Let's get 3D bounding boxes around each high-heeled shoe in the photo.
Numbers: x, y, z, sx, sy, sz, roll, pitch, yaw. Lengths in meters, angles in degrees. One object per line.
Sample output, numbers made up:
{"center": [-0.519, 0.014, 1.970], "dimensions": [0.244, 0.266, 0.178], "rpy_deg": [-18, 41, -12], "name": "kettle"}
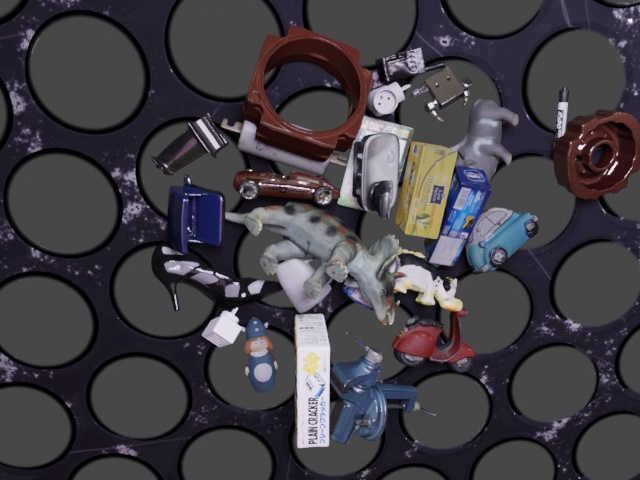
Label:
{"center": [-0.203, 0.059, 1.066], "dimensions": [0.249, 0.086, 0.145], "rpy_deg": [-7, 75, -21], "name": "high-heeled shoe"}

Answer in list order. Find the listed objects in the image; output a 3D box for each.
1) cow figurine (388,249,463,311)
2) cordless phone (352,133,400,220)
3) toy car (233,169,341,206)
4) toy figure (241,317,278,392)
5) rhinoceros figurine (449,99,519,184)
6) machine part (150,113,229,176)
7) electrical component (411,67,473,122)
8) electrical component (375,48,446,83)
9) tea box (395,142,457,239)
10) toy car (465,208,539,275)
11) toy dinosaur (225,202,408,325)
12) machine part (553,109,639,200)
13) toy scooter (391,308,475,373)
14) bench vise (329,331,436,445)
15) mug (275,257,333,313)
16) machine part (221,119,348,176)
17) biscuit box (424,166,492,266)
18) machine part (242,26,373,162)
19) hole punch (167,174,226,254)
{"center": [0.221, 0.085, 1.096], "dimensions": [0.167, 0.068, 0.098], "rpy_deg": [21, 80, -11], "name": "cow figurine"}
{"center": [0.106, -0.114, 0.955], "dimensions": [0.089, 0.184, 0.146], "rpy_deg": [2, 105, 1], "name": "cordless phone"}
{"center": [-0.061, -0.103, 1.007], "dimensions": [0.202, 0.089, 0.053], "rpy_deg": [4, 109, -5], "name": "toy car"}
{"center": [-0.124, 0.237, 1.115], "dimensions": [0.064, 0.058, 0.154], "rpy_deg": [-19, 109, -41], "name": "toy figure"}
{"center": [0.305, -0.172, 1.030], "dimensions": [0.112, 0.073, 0.190], "rpy_deg": [11, 104, -9], "name": "rhinoceros figurine"}
{"center": [-0.245, -0.169, 1.001], "dimensions": [0.139, 0.039, 0.084], "rpy_deg": [-31, 111, 2], "name": "machine part"}
{"center": [0.234, -0.275, 1.013], "dimensions": [0.102, 0.045, 0.078], "rpy_deg": [-37, 77, 3], "name": "electrical component"}
{"center": [0.166, -0.320, 0.976], "dimensions": [0.119, 0.075, 0.047], "rpy_deg": [-15, 107, 3], "name": "electrical component"}
{"center": [0.200, -0.097, 1.029], "dimensions": [0.068, 0.098, 0.169], "rpy_deg": [7, 106, -6], "name": "tea box"}
{"center": [0.345, -0.010, 1.066], "dimensions": [0.161, 0.109, 0.103], "rpy_deg": [-43, 87, -2], "name": "toy car"}
{"center": [-0.008, -0.002, 1.011], "dimensions": [0.405, 0.192, 0.131], "rpy_deg": [35, 128, 17], "name": "toy dinosaur"}
{"center": [0.542, -0.167, 1.052], "dimensions": [0.179, 0.056, 0.179], "rpy_deg": [-4, 109, -13], "name": "machine part"}
{"center": [0.246, 0.201, 1.127], "dimensions": [0.184, 0.075, 0.135], "rpy_deg": [10, 101, -9], "name": "toy scooter"}
{"center": [0.121, 0.326, 1.134], "dimensions": [0.240, 0.129, 0.223], "rpy_deg": [12, 95, -29], "name": "bench vise"}
{"center": [-0.032, 0.073, 1.064], "dimensions": [0.109, 0.081, 0.107], "rpy_deg": [-39, 97, 12], "name": "mug"}
{"center": [-0.063, -0.177, 0.992], "dimensions": [0.243, 0.079, 0.079], "rpy_deg": [17, 103, -10], "name": "machine part"}
{"center": [0.258, -0.042, 1.025], "dimensions": [0.059, 0.063, 0.202], "rpy_deg": [9, 131, -6], "name": "biscuit box"}
{"center": [-0.020, -0.253, 0.933], "dimensions": [0.201, 0.087, 0.201], "rpy_deg": [18, 77, -9], "name": "machine part"}
{"center": [-0.245, -0.040, 0.989], "dimensions": [0.116, 0.092, 0.142], "rpy_deg": [16, 113, 35], "name": "hole punch"}
